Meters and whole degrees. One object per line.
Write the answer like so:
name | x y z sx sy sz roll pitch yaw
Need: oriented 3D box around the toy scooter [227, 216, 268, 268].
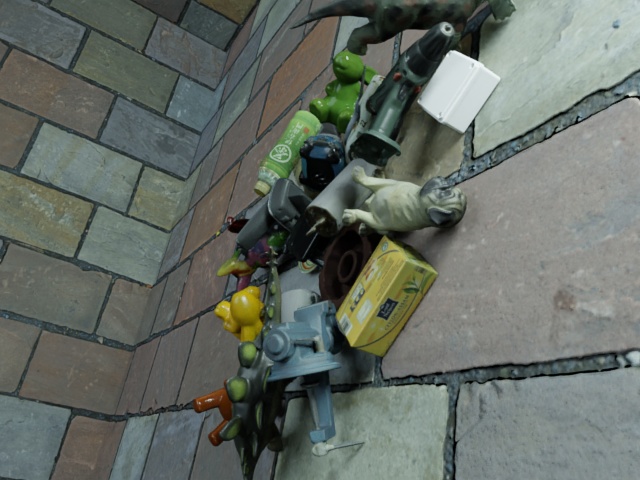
toy scooter | -0.196 -0.006 1.483 0.075 0.135 0.184 -48 32 34

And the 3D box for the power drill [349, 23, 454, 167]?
power drill | 0.133 -0.241 0.925 0.232 0.086 0.207 149 141 -70

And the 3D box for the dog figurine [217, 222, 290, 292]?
dog figurine | -0.151 0.033 1.322 0.219 0.108 0.192 -50 21 -6

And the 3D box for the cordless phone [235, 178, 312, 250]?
cordless phone | -0.088 -0.032 1.194 0.184 0.146 0.089 -47 45 3

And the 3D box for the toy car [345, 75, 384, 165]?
toy car | 0.096 -0.244 1.125 0.073 0.056 0.201 -66 -3 -56

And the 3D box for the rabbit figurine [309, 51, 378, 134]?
rabbit figurine | 0.071 -0.351 1.232 0.121 0.159 0.170 33 138 26

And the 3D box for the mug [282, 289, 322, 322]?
mug | -0.032 0.160 1.089 0.109 0.080 0.107 -27 54 39

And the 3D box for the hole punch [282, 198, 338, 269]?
hole punch | -0.002 -0.003 1.123 0.142 0.092 0.116 -62 32 9

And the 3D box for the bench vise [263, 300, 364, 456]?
bench vise | -0.009 0.224 0.887 0.129 0.223 0.240 -15 75 15

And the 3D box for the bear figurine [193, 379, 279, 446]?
bear figurine | -0.176 0.355 1.146 0.120 0.132 0.196 62 149 6

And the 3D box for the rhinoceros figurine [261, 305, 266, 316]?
rhinoceros figurine | -0.086 0.213 1.159 0.112 0.073 0.190 -26 44 41

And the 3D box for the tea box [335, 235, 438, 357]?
tea box | 0.103 0.090 0.871 0.169 0.068 0.098 -58 26 16

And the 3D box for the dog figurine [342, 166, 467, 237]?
dog figurine | 0.157 -0.049 0.880 0.191 0.172 0.121 11 98 30

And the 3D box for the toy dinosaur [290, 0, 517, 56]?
toy dinosaur | 0.164 -0.401 0.901 0.192 0.405 0.131 124 134 -70

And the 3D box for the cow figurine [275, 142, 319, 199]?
cow figurine | -0.048 -0.178 1.312 0.127 0.085 0.195 -41 68 15

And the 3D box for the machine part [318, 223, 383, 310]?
machine part | 0.063 0.054 1.002 0.179 0.056 0.179 -44 34 42

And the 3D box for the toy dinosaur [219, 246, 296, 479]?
toy dinosaur | -0.105 0.252 0.982 0.198 0.105 0.471 56 -142 -81

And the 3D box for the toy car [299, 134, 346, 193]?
toy car | 0.012 -0.181 1.198 0.161 0.109 0.103 81 -156 -52

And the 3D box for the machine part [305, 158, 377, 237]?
machine part | 0.046 -0.084 1.043 0.243 0.079 0.079 -49 12 -34

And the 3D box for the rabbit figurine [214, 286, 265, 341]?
rabbit figurine | -0.176 0.182 1.255 0.173 0.122 0.162 104 146 -64
